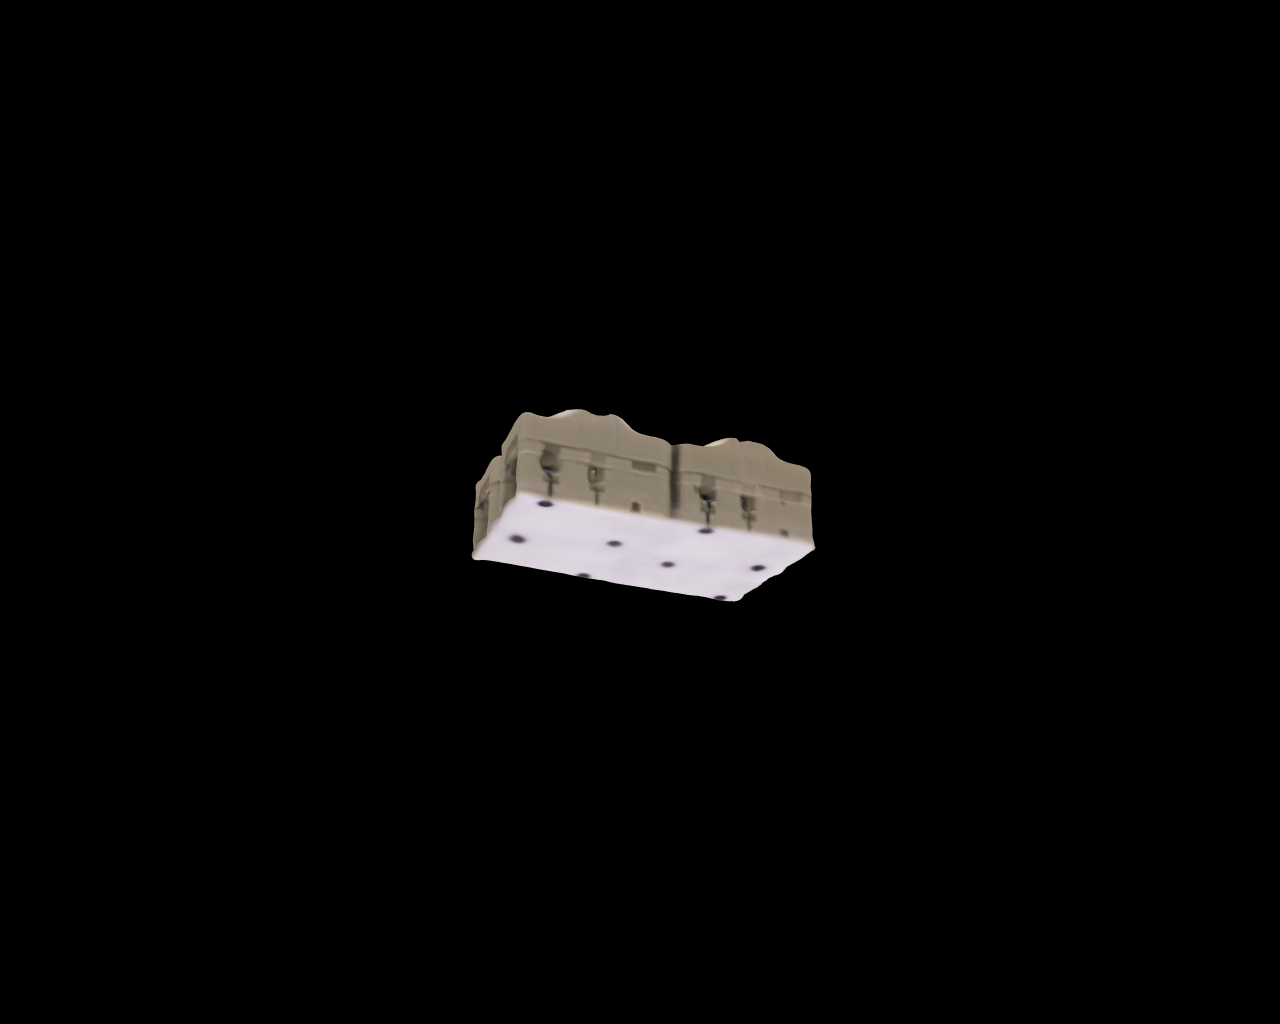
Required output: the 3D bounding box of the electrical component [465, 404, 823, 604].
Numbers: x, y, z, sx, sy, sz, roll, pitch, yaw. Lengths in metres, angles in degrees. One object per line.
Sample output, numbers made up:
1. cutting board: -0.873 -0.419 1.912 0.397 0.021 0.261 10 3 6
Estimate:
1. electrical component: 0.001 -0.003 0.650 0.186 0.060 0.105 10 -28 -20
